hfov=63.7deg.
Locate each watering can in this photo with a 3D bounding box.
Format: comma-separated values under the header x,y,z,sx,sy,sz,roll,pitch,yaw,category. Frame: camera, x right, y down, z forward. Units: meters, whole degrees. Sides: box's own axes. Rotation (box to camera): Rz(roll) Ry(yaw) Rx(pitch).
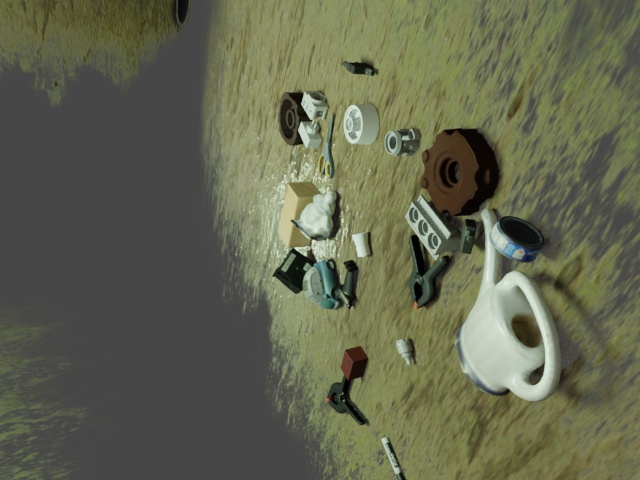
x,y,z,sx,sy,sz,roll,pitch,yaw,category
0.323,0.130,0.933,0.219,0.104,0.356,112,157,-46,watering can

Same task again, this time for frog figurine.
x,y,z,sx,sy,sz,roll,pitch,yaw,category
0.005,-0.080,1.585,0.159,0.121,0.139,-51,28,6,frog figurine
